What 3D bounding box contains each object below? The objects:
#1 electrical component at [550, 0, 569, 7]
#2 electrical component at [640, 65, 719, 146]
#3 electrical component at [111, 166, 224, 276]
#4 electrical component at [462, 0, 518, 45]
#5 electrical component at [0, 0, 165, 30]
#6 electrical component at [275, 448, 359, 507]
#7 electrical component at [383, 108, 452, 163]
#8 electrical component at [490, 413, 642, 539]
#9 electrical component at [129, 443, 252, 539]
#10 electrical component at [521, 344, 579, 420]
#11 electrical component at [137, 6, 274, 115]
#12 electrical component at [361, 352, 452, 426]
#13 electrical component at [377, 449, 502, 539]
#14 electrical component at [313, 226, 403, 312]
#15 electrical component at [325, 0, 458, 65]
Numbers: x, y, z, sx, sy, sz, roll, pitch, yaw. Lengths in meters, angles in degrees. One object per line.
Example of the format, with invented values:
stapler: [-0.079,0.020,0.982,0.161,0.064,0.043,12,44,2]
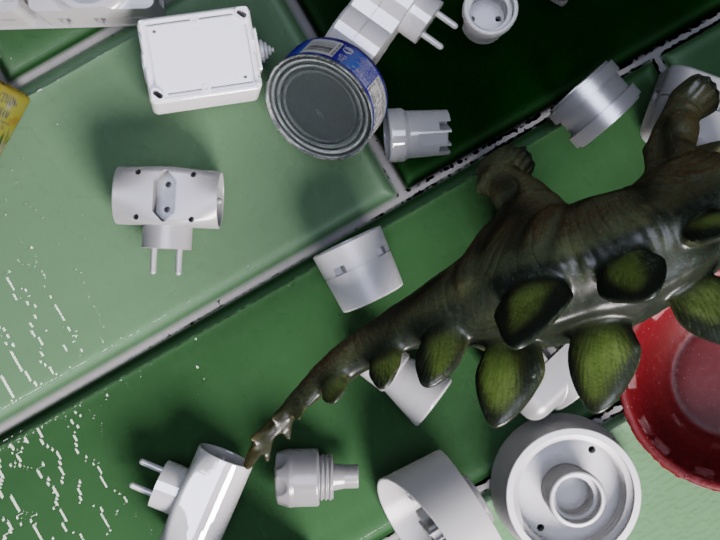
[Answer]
electrical component: [0.147,-0.250,0.802,0.066,0.047,0.076,30,89,0]
electrical component: [0.262,-0.106,0.799,0.095,0.054,0.059,20,89,-1]
electrical component: [-0.143,-0.036,0.799,0.077,0.043,0.079,3,89,0]
electrical component: [0.095,-0.190,0.802,0.040,0.046,0.040,0,90,-1]
electrical component: [-0.243,-0.237,0.791,0.186,0.060,0.105,-2,90,-1]
electrical component: [-0.032,0.154,0.800,0.062,0.043,0.043,-1,90,-2]
electrical component: [0.043,-0.102,0.805,0.046,0.040,0.040,-4,90,-6]
electrical component: [0.154,0.163,0.793,0.108,0.060,0.108,0,90,-1]
electrical component: [-0.131,0.165,0.798,0.079,0.043,0.077,23,89,-1]
electrical component: [0.144,0.063,0.797,0.095,0.054,0.059,-43,90,-1]
electrical component: [-0.112,-0.154,0.795,0.096,0.061,0.061,-10,90,-8]
electrical component: [0.030,0.079,0.803,0.065,0.044,0.044,37,89,5]
electrical component: [0.060,0.181,0.776,0.064,0.099,0.099,-32,90,-7]
electrical component: [0.000,0.000,0.796,0.055,0.055,0.047,-26,93,-1]
electrical component: [0.037,-0.193,0.798,0.074,0.052,0.138,35,90,-1]
